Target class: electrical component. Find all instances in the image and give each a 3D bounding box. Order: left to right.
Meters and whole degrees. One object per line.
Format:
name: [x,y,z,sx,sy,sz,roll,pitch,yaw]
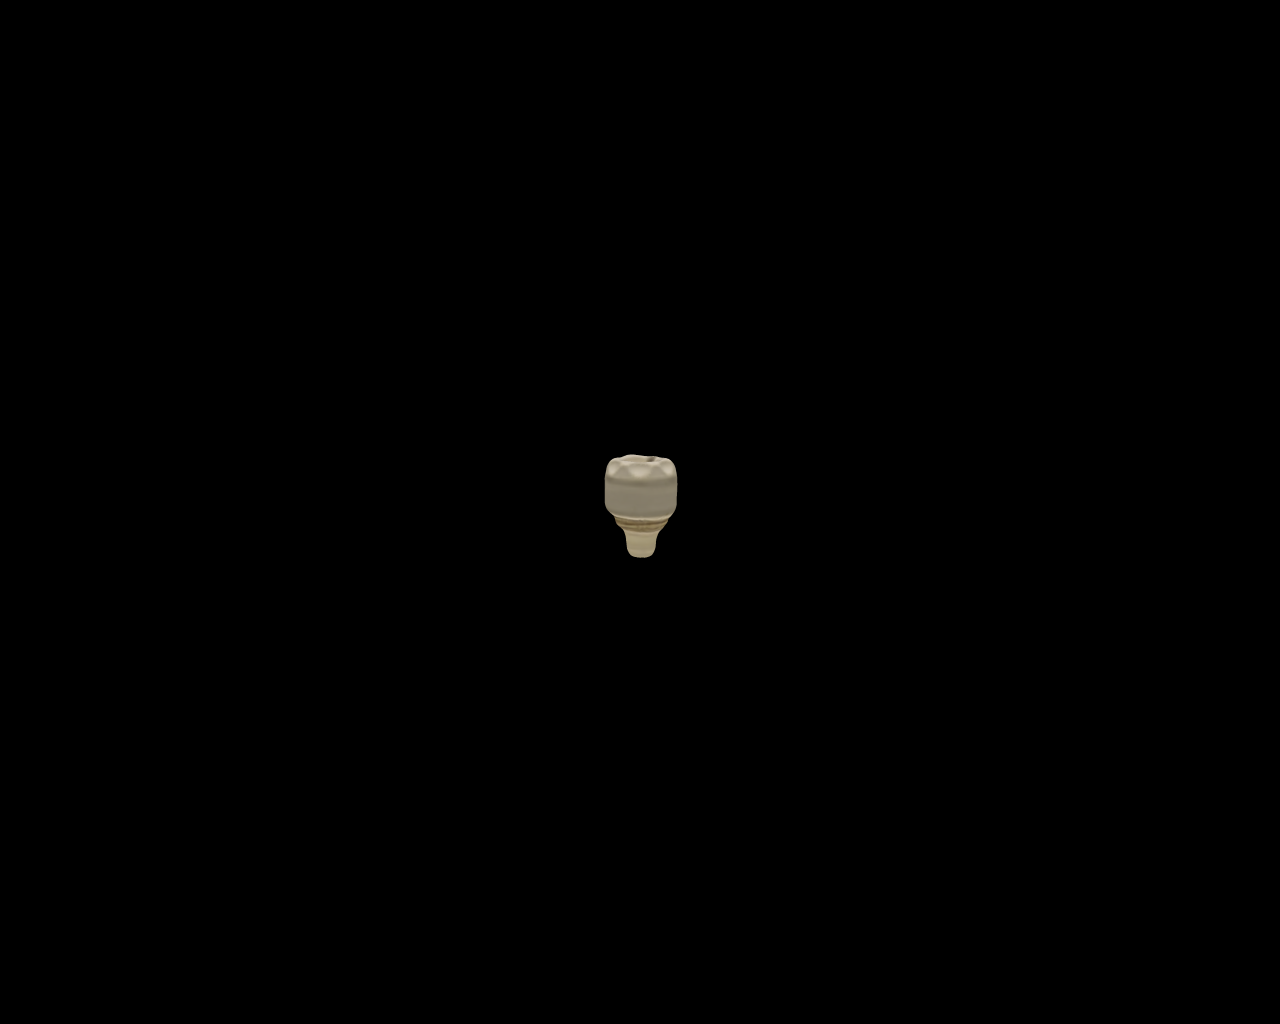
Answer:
electrical component: [0.001,-0.003,0.650,0.043,0.062,0.043,0,11,0]
